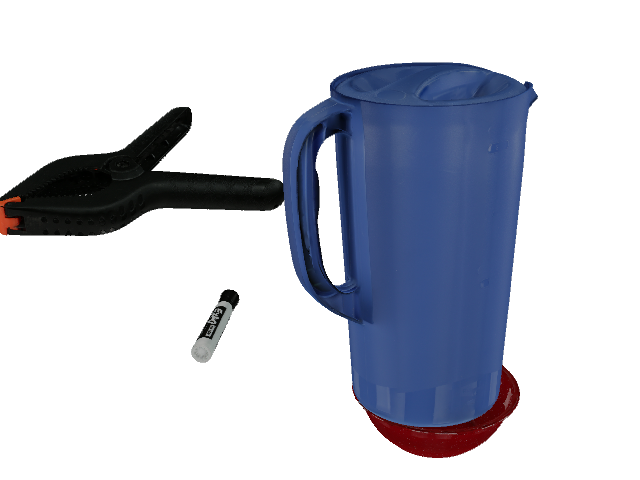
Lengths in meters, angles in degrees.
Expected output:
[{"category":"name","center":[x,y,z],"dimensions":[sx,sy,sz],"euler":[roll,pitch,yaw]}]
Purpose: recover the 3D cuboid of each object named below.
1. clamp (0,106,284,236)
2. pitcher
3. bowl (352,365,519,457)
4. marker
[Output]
[{"category":"clamp","center":[-0.143,-0.042,0.826],"dimensions":[0.209,0.036,0.165],"euler":[-24,40,-34]},{"category":"pitcher","center":[0.065,0.004,0.740],"dimensions":[0.149,0.243,0.144],"euler":[5,21,16]},{"category":"bowl","center":[0.111,0.163,1.043],"dimensions":[0.162,0.055,0.162],"euler":[0,25,0]},{"category":"marker","center":[-0.098,0.078,1.010],"dimensions":[0.020,0.020,0.121],"euler":[0,23,10]}]
